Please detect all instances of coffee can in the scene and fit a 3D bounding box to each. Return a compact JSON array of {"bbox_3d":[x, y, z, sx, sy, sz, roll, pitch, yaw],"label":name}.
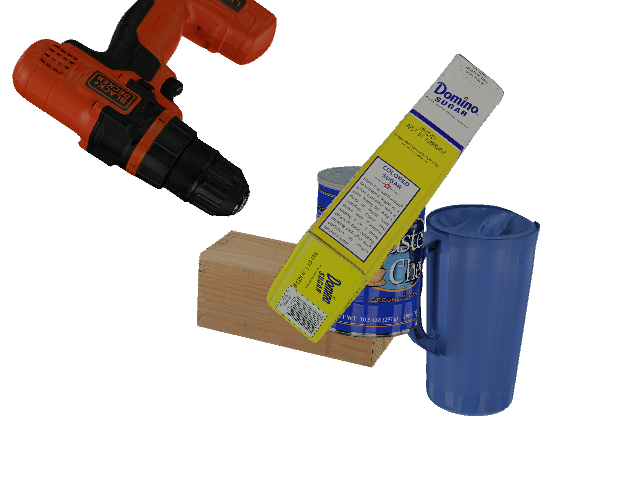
[{"bbox_3d":[0.045,0.008,0.999,0.103,0.140,0.103,3,14,-1],"label":"coffee can"}]

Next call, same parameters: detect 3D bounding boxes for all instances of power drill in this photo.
[{"bbox_3d":[-0.104,-0.120,0.788,0.184,0.187,0.057,34,-43,-4],"label":"power drill"}]

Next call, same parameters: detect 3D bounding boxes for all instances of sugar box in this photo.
[{"bbox_3d":[0.041,-0.027,0.641,0.176,0.048,0.093,-48,-5,-33],"label":"sugar box"}]

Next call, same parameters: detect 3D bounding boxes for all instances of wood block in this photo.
[{"bbox_3d":[-0.024,0.062,1.180,0.206,0.091,0.090,12,23,17],"label":"wood block"}]

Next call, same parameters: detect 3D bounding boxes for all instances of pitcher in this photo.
[{"bbox_3d":[0.179,0.086,1.288,0.149,0.243,0.145,6,19,13],"label":"pitcher"}]
